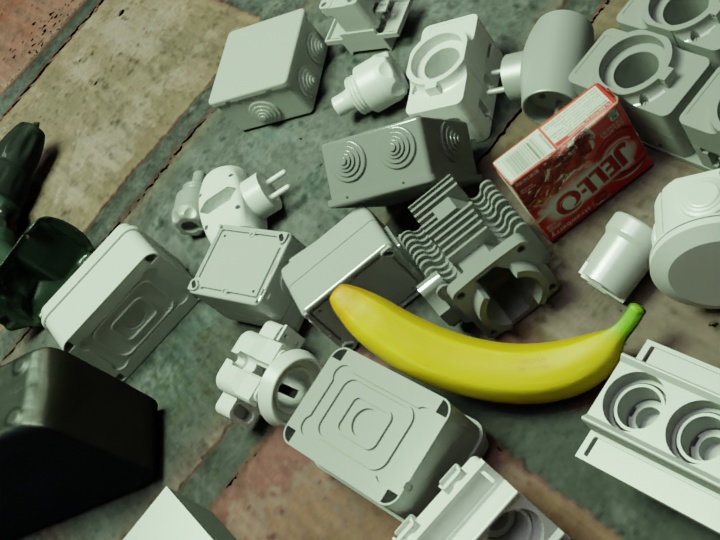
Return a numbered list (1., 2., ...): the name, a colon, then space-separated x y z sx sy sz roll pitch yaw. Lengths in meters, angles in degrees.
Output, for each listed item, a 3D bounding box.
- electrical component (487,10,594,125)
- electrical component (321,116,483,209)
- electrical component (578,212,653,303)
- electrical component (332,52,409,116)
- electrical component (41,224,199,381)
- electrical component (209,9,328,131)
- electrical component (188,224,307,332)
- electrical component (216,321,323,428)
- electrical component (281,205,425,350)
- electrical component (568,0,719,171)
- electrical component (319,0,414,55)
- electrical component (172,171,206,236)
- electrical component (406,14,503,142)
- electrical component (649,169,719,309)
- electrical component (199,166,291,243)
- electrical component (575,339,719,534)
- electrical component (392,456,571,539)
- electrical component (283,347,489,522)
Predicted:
1. electrical component: 0.132 -0.147 0.804 0.079 0.043 0.077 -6 56 34
2. electrical component: 0.030 -0.078 0.790 0.100 0.100 0.048 -12 88 30
3. electrical component: 0.166 -0.007 0.681 0.046 0.040 0.040 -54 44 -1
4. electrical component: 0.006 -0.151 0.900 0.062 0.043 0.043 -27 47 20
5. electrical component: -0.200 0.027 0.900 0.113 0.078 0.057 -47 47 -1
6. electrical component: -0.081 -0.180 0.981 0.100 0.048 0.099 -10 55 32
7. electrical component: -0.082 0.007 0.838 0.096 0.061 0.061 9 67 41
8. electrical component: -0.061 0.080 0.774 0.057 0.058 0.078 17 71 46
9. electrical component: 0.000 0.000 0.782 0.096 0.062 0.061 -39 44 7
10. electrical component: 0.239 -0.124 0.695 0.105 0.060 0.186 -51 44 -5
11. electrical component: 0.001 -0.226 0.944 0.081 0.064 0.042 2 62 37
12. electrical component: -0.147 -0.062 0.956 0.035 0.035 0.061 -17 49 26
13. electrical component: 0.073 -0.149 0.840 0.050 0.056 0.089 -8 56 33
14. electrical component: 0.210 -0.017 0.627 0.080 0.080 0.051 -14 47 28
15. electrical component: -0.093 -0.056 0.905 0.079 0.043 0.077 -31 46 15
16. electrical component: 0.189 0.097 0.571 0.121 0.063 0.078 25 76 44
17. electrical component: 0.050 0.172 0.619 0.121 0.079 0.063 -48 22 -2
18. electrical component: 0.017 0.109 0.696 0.113 0.057 0.078 24 77 44
